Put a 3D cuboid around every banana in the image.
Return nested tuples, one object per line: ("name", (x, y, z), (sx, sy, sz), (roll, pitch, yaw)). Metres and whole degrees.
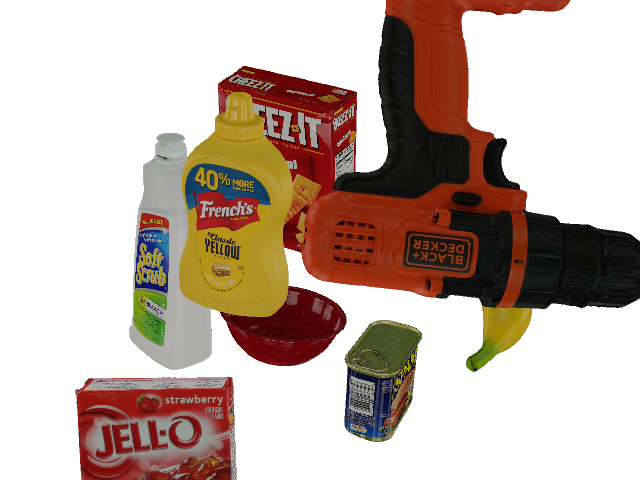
("banana", (0.116, 0.025, 0.821), (0.069, 0.037, 0.198), (-7, 32, -9))

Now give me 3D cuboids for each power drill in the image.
("power drill", (0.089, -0.059, 0.547), (0.184, 0.188, 0.057), (6, 2, -5))

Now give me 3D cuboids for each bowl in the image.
("bowl", (-0.049, 0.113, 1.352), (0.162, 0.055, 0.162), (6, 22, -3))

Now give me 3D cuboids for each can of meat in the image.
("can of meat", (0.062, 0.143, 1.086), (0.057, 0.084, 0.102), (13, 27, 19))

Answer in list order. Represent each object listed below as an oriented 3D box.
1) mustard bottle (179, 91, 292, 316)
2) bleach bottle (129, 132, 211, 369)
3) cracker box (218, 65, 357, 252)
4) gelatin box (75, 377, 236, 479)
("mustard bottle", (-0.072, -0.033, 0.912), (0.096, 0.192, 0.058), (14, 26, 20))
("bleach bottle", (-0.159, 0.006, 1.123), (0.067, 0.251, 0.103), (-18, 33, -35))
("cracker box", (-0.042, -0.094, 1.338), (0.164, 0.214, 0.072), (17, 36, 24))
("gelatin box", (-0.094, 0.118, 0.616), (0.089, 0.073, 0.030), (-1, 7, 3))
